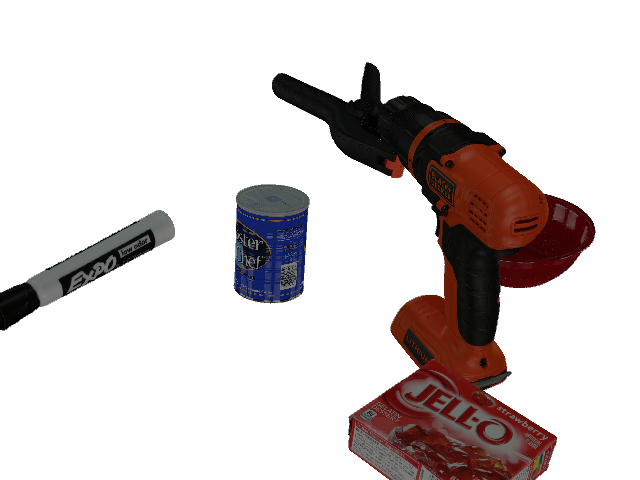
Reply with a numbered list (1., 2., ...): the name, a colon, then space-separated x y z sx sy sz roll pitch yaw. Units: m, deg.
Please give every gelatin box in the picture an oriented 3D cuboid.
1. gelatin box: 0.071 0.110 0.584 0.089 0.030 0.073 32 42 33

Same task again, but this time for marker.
1. marker: -0.132 0.016 0.587 0.120 0.020 0.020 -31 20 -36

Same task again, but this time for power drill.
1. power drill: 0.090 0.003 0.777 0.057 0.188 0.185 -13 34 -19

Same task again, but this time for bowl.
1. bowl: 0.210 0.004 1.148 0.162 0.055 0.162 -1 30 0

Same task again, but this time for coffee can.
1. coffee can: -0.070 0.004 1.514 0.103 0.140 0.103 3 24 -2

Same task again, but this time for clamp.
1. clamp: 0.027 -0.121 1.044 0.120 0.039 0.171 -10 41 -16
